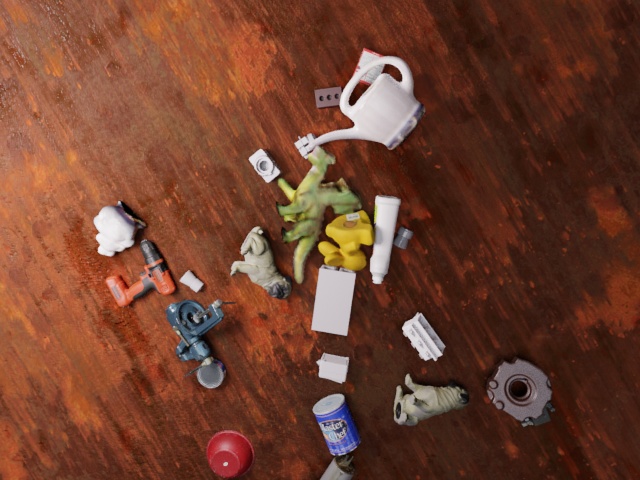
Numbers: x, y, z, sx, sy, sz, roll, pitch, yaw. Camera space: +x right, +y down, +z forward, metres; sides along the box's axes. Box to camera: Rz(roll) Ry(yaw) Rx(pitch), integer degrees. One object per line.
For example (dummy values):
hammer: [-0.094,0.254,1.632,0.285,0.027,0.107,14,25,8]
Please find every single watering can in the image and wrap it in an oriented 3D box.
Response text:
watering can: [0.143,-0.334,1.427,0.223,0.105,0.344,38,106,-8]

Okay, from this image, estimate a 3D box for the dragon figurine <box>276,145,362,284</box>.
dragon figurine: [0.005,-0.075,1.489,0.243,0.124,0.403,-11,112,2]

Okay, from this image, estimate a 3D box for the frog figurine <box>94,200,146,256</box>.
frog figurine: [-0.626,-0.024,1.558,0.136,0.124,0.159,42,89,-19]
